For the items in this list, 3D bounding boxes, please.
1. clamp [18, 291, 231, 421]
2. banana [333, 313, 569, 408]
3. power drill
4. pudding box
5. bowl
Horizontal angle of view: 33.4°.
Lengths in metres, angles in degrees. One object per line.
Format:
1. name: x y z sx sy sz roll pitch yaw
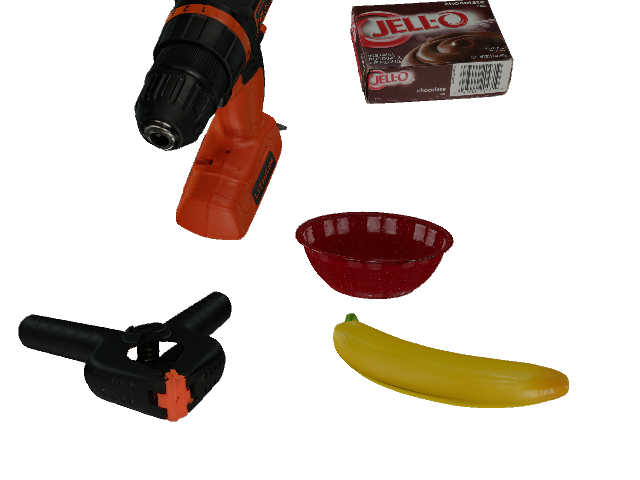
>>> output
1. clamp: -0.114 0.076 0.757 0.164 0.036 0.210 -9 14 -24
2. banana: 0.079 0.088 0.780 0.198 0.037 0.069 16 37 36
3. power drill: -0.064 -0.084 0.678 0.057 0.184 0.188 16 -36 7
4. pudding box: 0.084 -0.148 0.828 0.113 0.039 0.090 -3 44 -6
5. bowl: 0.054 0.019 1.095 0.162 0.055 0.162 1 18 -1
